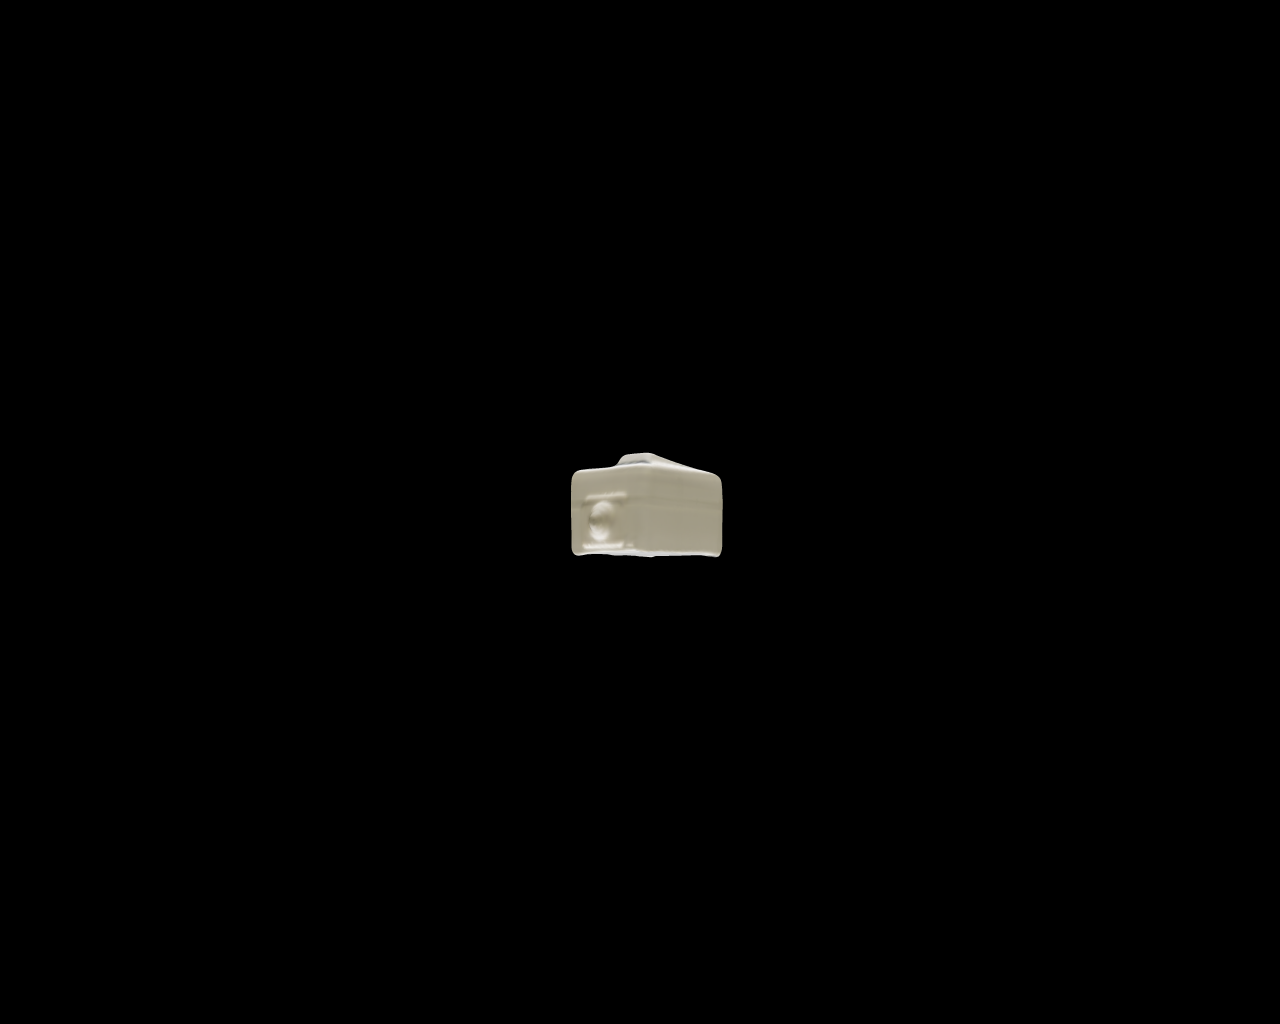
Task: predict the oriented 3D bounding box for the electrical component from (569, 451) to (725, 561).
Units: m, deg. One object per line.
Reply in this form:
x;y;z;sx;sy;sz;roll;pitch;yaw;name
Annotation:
0.001;-0.003;0.650;0.061;0.061;0.096;-4;-6;39;electrical component
